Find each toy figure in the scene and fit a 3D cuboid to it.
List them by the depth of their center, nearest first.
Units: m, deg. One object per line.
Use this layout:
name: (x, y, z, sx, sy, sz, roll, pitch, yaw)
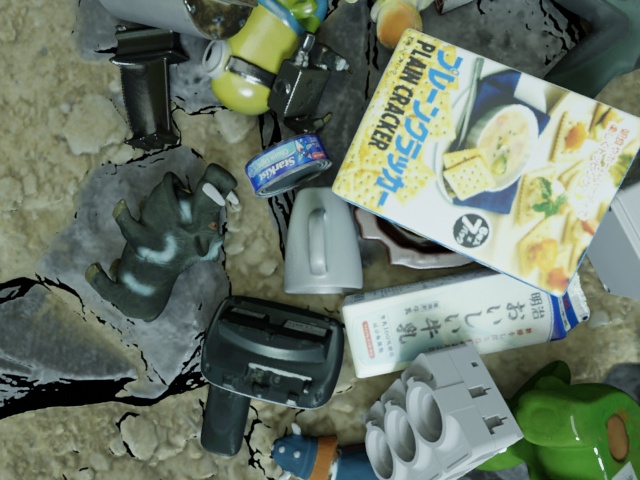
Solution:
toy figure: (-0.048, -0.213, 0.553, 0.089, 0.082, 0.180, 40, 92, 3)
toy figure: (0.023, 0.242, 0.565, 0.155, 0.064, 0.057, 14, 130, 9)

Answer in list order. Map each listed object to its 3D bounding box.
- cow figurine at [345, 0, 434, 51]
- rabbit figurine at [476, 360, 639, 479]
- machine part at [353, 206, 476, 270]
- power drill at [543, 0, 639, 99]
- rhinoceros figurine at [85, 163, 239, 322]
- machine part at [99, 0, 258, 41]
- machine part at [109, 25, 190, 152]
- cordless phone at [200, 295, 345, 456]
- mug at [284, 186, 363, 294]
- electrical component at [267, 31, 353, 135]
cow figurine: (0.066, -0.271, 0.543, 0.068, 0.098, 0.167, -17, 97, 36)
rabbit figurine: (0.205, 0.175, 0.510, 0.159, 0.170, 0.121, -23, 92, -38)
machine part: (0.115, -0.053, 0.553, 0.179, 0.056, 0.179, 0, 92, 5)
power drill: (0.300, -0.165, 0.522, 0.232, 0.086, 0.207, 35, 98, 3)
rhinoceros figurine: (-0.161, -0.001, 0.570, 0.112, 0.073, 0.190, 34, 94, 5)
machine part: (-0.148, -0.245, 0.526, 0.244, 0.079, 0.079, 25, 94, 36)
machine part: (-0.185, -0.168, 0.588, 0.084, 0.039, 0.138, -2, 89, 0)
cordless phone: (-0.059, 0.160, 0.571, 0.147, 0.089, 0.184, 13, 103, 4)
mug: (-0.001, -0.002, 0.544, 0.081, 0.109, 0.107, -5, 77, 11)
electrical component: (-0.009, -0.155, 0.550, 0.045, 0.078, 0.102, 35, 113, 16)
